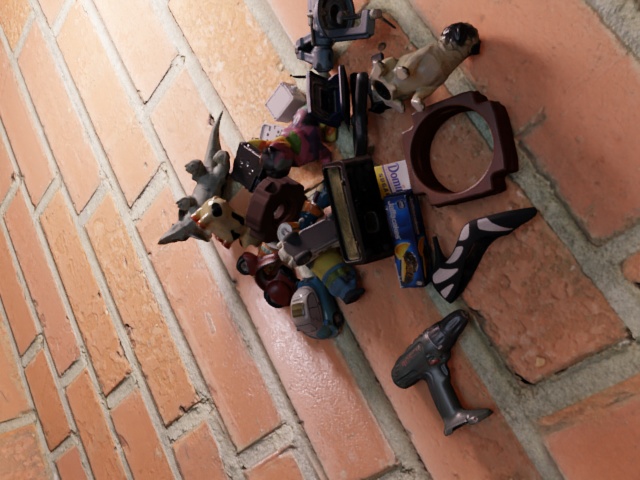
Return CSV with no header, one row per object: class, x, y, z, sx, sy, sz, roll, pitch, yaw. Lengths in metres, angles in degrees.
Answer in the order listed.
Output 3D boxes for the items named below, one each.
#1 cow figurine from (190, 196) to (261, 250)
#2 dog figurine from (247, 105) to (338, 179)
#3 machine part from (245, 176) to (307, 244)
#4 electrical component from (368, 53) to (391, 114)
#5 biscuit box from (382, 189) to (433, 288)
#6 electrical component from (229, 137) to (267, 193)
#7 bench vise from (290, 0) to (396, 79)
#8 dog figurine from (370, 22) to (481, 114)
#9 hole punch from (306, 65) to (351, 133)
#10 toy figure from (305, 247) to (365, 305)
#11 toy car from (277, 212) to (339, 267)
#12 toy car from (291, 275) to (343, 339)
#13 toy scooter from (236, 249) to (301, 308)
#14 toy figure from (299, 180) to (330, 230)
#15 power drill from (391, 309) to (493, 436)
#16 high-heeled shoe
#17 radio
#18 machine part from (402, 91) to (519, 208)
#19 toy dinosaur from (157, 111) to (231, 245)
cow figurine,-0.226,-0.043,1.411,0.127,0.194,0.086,-48,37,0
dog figurine,-0.063,-0.236,1.239,0.109,0.219,0.191,18,105,33
machine part,-0.104,-0.073,1.316,0.056,0.179,0.179,28,110,31
electrical component,0.138,-0.343,1.179,0.075,0.047,0.119,-11,86,38
biscuit box,0.186,-0.002,1.125,0.059,0.063,0.202,-7,103,36
electrical component,-0.174,-0.201,1.431,0.115,0.058,0.134,35,114,30
bench vise,0.040,-0.468,1.205,0.241,0.129,0.223,14,101,44
dog figurine,0.209,-0.358,1.084,0.190,0.121,0.173,-43,43,-14
hole punch,0.023,-0.318,1.211,0.092,0.115,0.142,-8,77,11
toy figure,0.028,0.070,1.267,0.082,0.089,0.180,-48,62,25
toy car,-0.003,-0.004,1.236,0.073,0.202,0.056,57,165,24
toy car,-0.020,0.168,1.304,0.109,0.103,0.161,-15,86,37
toy scooter,-0.112,0.083,1.361,0.135,0.075,0.183,-37,104,23
toy figure,-0.001,-0.086,1.274,0.154,0.064,0.058,-51,15,2
power drill,0.262,0.280,1.102,0.232,0.086,0.207,-44,71,33
high-heeled shoe,0.317,0.033,1.043,0.249,0.086,0.145,-22,81,42
radio,0.079,-0.061,1.141,0.131,0.073,0.229,180,74,-71
machine part,0.274,-0.174,1.059,0.201,0.087,0.201,-15,85,38
toy dinosaur,-0.318,-0.148,1.505,0.131,0.192,0.404,23,90,-7
